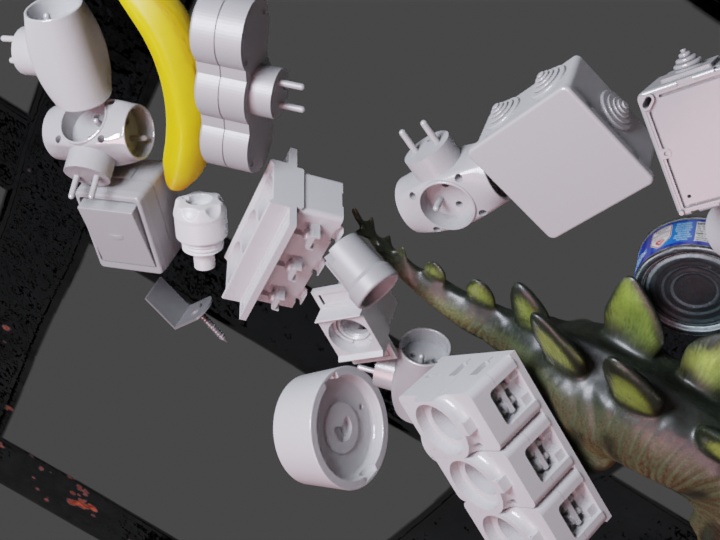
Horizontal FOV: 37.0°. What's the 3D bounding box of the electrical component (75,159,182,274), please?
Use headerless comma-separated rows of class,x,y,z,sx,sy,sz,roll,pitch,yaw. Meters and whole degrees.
electrical component,-0.187,-0.038,0.892,0.062,0.061,0.096,7,133,19

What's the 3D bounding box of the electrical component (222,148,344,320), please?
electrical component,-0.060,-0.024,0.844,0.063,0.078,0.121,13,139,-18

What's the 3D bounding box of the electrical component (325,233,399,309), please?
electrical component,0.000,0.000,0.814,0.046,0.040,0.040,48,138,17

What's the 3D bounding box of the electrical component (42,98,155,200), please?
electrical component,-0.209,-0.092,0.842,0.077,0.079,0.044,3,160,22

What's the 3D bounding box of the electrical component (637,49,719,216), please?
electrical component,0.216,-0.092,0.658,0.062,0.061,0.096,-16,102,34

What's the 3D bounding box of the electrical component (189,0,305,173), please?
electrical component,-0.074,-0.128,0.763,0.074,0.052,0.138,14,134,12

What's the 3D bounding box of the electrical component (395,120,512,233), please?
electrical component,0.058,-0.071,0.762,0.077,0.044,0.079,-20,119,36

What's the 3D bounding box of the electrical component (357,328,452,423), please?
electrical component,0.035,0.086,0.918,0.079,0.043,0.077,14,135,12

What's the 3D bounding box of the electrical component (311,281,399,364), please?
electrical component,0.000,0.035,0.872,0.042,0.063,0.081,-11,126,27

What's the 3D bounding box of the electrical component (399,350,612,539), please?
electrical component,0.104,0.140,0.798,0.089,0.062,0.150,-13,111,58

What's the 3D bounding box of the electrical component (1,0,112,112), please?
electrical component,-0.234,-0.164,0.810,0.079,0.043,0.077,7,133,19

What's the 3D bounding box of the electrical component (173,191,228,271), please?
electrical component,-0.129,-0.030,0.880,0.043,0.043,0.062,9,120,17

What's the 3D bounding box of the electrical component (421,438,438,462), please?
electrical component,0.094,0.134,0.936,0.043,0.043,0.081,38,135,-12

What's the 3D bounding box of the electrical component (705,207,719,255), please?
electrical component,0.275,-0.034,0.687,0.079,0.077,0.043,-15,89,-10

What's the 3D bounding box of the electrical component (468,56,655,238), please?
electrical component,0.136,-0.082,0.714,0.100,0.048,0.100,43,133,-16

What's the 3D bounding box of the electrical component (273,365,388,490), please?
electrical component,-0.031,0.141,0.957,0.060,0.108,0.108,-9,126,38
